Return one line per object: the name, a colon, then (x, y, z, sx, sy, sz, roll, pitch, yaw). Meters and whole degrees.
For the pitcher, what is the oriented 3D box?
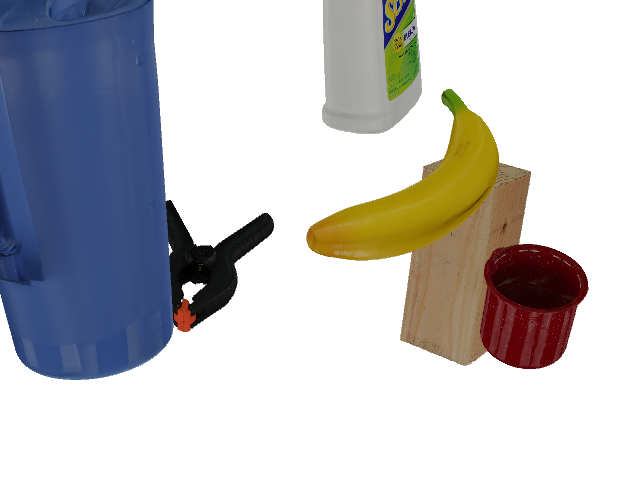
pitcher: (-0.166, -0.033, 0.678, 0.149, 0.243, 0.145, -10, 24, -15)

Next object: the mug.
mug: (0.187, 0.056, 0.988, 0.093, 0.081, 0.117, -14, 42, -18)

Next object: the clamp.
clamp: (-0.126, 0.018, 1.057, 0.120, 0.039, 0.171, 9, 39, 14)

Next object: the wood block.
wood block: (0.159, 0.019, 1.177, 0.090, 0.206, 0.090, 20, 25, 31)

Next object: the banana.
banana: (0.067, -0.032, 0.681, 0.070, 0.037, 0.197, 25, 42, 19)

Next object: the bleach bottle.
bleach bottle: (0.036, -0.220, 0.862, 0.068, 0.251, 0.102, 11, 36, 26)
